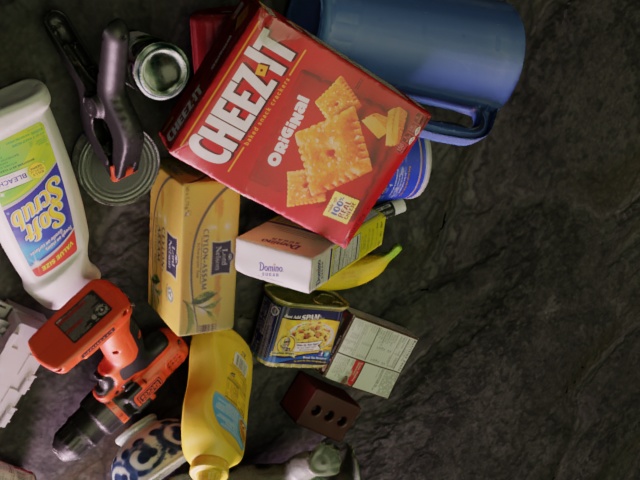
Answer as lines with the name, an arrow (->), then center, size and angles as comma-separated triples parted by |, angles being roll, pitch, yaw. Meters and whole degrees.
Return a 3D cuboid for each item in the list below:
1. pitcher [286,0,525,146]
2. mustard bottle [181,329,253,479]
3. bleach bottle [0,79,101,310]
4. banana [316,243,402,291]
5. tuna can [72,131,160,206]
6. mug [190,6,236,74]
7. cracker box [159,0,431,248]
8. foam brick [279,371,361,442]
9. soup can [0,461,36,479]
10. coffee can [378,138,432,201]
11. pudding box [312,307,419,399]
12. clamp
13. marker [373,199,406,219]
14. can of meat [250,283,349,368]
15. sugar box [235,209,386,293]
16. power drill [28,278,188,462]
pitcher -> 0.089, -0.202, 1.146 | 0.242, 0.149, 0.145 | 5, 120, -26
mustard bottle -> -0.114, 0.191, 1.165 | 0.058, 0.191, 0.096 | -14, 135, 16
bleach bottle -> -0.275, -0.027, 1.066 | 0.102, 0.068, 0.251 | -27, 122, -15
banana -> -0.002, 0.028, 1.246 | 0.197, 0.037, 0.070 | 1, 116, -26
tuna can -> -0.210, -0.080, 1.095 | 0.086, 0.034, 0.086 | -10, 114, -25
mug -> -0.081, -0.196, 1.090 | 0.117, 0.093, 0.081 | -22, 116, -43
cracker box -> -0.022, -0.111, 1.041 | 0.213, 0.072, 0.164 | 28, 102, -26
foam brick -> 0.001, 0.205, 1.313 | 0.078, 0.051, 0.053 | 28, 95, -34
soup can -> -0.361, 0.263, 1.132 | 0.102, 0.069, 0.068 | 31, 93, -34
coffee can -> 0.038, -0.090, 1.182 | 0.140, 0.103, 0.103 | -7, 113, -26
pudding box -> 0.056, 0.140, 1.324 | 0.113, 0.039, 0.090 | 22, 97, -35
clamp -> -0.199, -0.136, 1.003 | 0.039, 0.120, 0.171 | -31, 115, -29
marker -> 0.046, -0.022, 1.265 | 0.121, 0.020, 0.020 | -22, 118, -19
can of meat -> -0.026, 0.102, 1.254 | 0.101, 0.057, 0.084 | 6, 108, -30
sugar box -> -0.008, 0.002, 1.151 | 0.175, 0.093, 0.048 | -33, 133, -55
power drill -> -0.232, 0.136, 1.114 | 0.184, 0.057, 0.187 | -46, 153, -16
